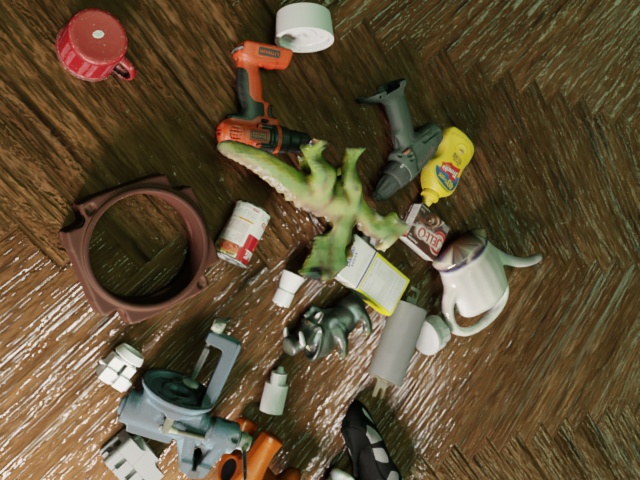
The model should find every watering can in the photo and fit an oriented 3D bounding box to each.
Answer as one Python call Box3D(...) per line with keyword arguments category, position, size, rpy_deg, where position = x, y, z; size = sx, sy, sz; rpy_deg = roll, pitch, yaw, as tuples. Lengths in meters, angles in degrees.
Box3D(category="watering can", position=(0.393, 0.068, 1.218), size=(0.352, 0.221, 0.104), rpy_deg=(-38, 20, -25))

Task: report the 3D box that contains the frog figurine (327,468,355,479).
Box3D(category="frog figurine", position=(0.022, 0.531, 0.979), size=(0.161, 0.137, 0.122), rpy_deg=(-44, 7, -12))

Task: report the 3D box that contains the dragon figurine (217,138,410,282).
Box3D(category="dragon figurine", position=(0.003, -0.047, 0.930), size=(0.411, 0.244, 0.121), rpy_deg=(-1, -6, -35))
